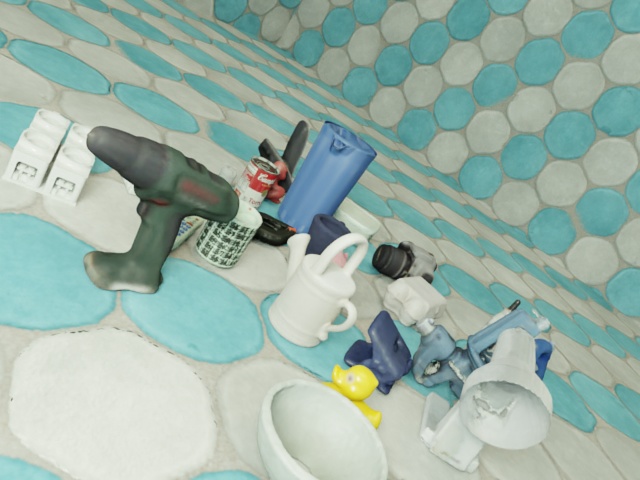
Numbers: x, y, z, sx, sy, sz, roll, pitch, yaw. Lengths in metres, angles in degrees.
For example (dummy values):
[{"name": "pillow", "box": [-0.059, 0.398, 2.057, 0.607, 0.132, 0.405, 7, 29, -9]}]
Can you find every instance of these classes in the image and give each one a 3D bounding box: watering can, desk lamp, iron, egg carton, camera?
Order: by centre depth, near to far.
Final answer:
[{"name": "desk lamp", "box": [0.243, 0.237, 0.844, 0.118, 0.213, 0.203, 35, 21, 3]}, {"name": "watering can", "box": [0.001, 0.061, 0.902, 0.172, 0.194, 0.101, 38, 21, 12]}, {"name": "iron", "box": [0.428, 0.253, 1.182, 0.259, 0.141, 0.118, 6, 34, -51]}, {"name": "egg carton", "box": [0.204, 0.131, 1.221, 0.107, 0.069, 0.151, 44, 23, 26]}, {"name": "camera", "box": [0.195, 0.047, 1.349, 0.137, 0.100, 0.143, 26, 22, -20]}]

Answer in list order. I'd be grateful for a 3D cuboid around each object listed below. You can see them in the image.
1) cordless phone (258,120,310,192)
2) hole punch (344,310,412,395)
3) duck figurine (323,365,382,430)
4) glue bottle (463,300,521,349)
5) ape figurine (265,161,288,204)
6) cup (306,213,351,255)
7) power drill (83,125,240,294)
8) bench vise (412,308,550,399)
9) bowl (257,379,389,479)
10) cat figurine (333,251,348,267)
[{"name": "cordless phone", "box": [-0.085, -0.224, 1.413, 0.094, 0.185, 0.147, 16, 27, -39]}, {"name": "hole punch", "box": [0.109, 0.181, 0.943, 0.101, 0.091, 0.109, 37, 21, 8]}, {"name": "duck figurine", "box": [0.047, 0.214, 0.787, 0.104, 0.086, 0.077, 34, 21, 1]}, {"name": "glue bottle", "box": [0.351, 0.187, 1.168, 0.037, 0.173, 0.078, 45, 24, 28]}, {"name": "ape figurine", "box": [-0.107, -0.141, 1.330, 0.076, 0.092, 0.077, 23, 23, -25]}, {"name": "cup", "box": [0.011, 0.004, 1.181, 0.091, 0.095, 0.118, 37, 21, 8]}, {"name": "power drill", "box": [-0.226, -0.032, 0.754, 0.230, 0.208, 0.075, 10, 31, -46]}, {"name": "bench vise", "box": [0.274, 0.190, 0.985, 0.208, 0.219, 0.121, 27, 22, -17]}, {"name": "bowl", "box": [-0.009, 0.244, 0.655, 0.168, 0.074, 0.167, 29, 21, -12]}, {"name": "cat figurine", "box": [0.020, 0.056, 1.049, 0.067, 0.117, 0.128, 38, 21, 11]}]
